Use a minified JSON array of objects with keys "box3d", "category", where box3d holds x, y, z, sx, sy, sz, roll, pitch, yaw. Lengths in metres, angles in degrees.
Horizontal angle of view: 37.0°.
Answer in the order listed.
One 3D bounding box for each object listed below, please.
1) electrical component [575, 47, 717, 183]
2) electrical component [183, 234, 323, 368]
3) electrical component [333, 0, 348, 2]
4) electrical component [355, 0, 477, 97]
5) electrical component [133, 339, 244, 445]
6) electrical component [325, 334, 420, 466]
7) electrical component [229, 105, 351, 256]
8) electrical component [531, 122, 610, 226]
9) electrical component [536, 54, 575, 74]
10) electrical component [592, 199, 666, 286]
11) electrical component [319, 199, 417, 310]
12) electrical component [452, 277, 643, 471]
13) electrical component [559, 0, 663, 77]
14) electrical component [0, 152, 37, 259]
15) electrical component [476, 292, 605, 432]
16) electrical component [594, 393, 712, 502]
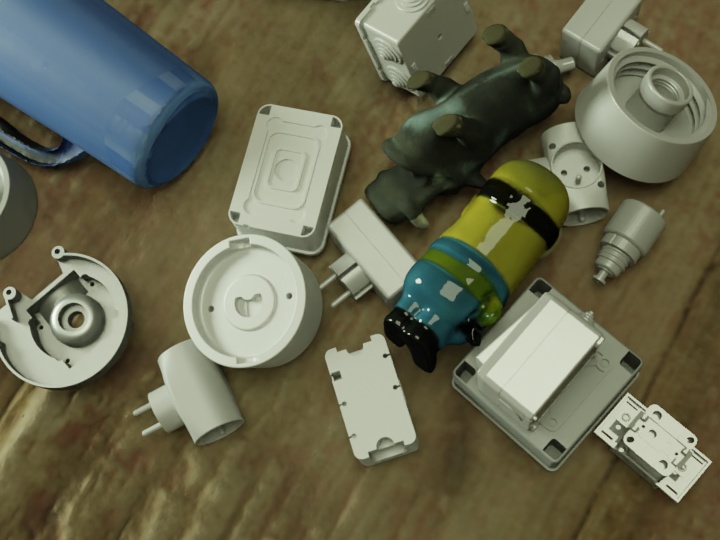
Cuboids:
[{"box3d":[0.237,-0.132,0.874,0.108,0.060,0.108,9,57,-14],"category":"electrical component"},{"box3d":[-0.083,0.030,0.882,0.108,0.060,0.108,-4,78,20],"category":"electrical component"},{"box3d":[-0.054,-0.290,0.978,0.096,0.061,0.061,8,75,9],"category":"electrical component"},{"box3d":[0.052,-0.209,0.923,0.048,0.099,0.099,35,80,28],"category":"electrical component"},{"box3d":[-0.146,0.107,0.879,0.079,0.043,0.077,-28,72,-2],"category":"electrical component"},{"box3d":[0.011,0.105,0.854,0.050,0.055,0.089,-18,72,1],"category":"electrical component"},{"box3d":[-0.058,-0.075,0.916,0.078,0.057,0.113,12,75,10],"category":"electrical component"},{"box3d":[0.161,-0.077,0.897,0.079,0.044,0.077,-9,72,4],"category":"electrical component"},{"box3d":[0.156,-0.171,0.931,0.061,0.035,0.035,-16,72,-1],"category":"electrical component"},{"box3d":[0.215,-0.022,0.876,0.040,0.040,0.078,34,80,15],"category":"electrical component"},{"box3d":[0.000,0.000,0.892,0.076,0.047,0.083,-39,73,-5],"category":"electrical component"},{"box3d":[0.146,0.082,0.845,0.109,0.056,0.108,41,82,16],"category":"electrical component"},{"box3d":[0.223,-0.200,0.925,0.077,0.047,0.065,36,80,15],"category":"electrical component"},{"box3d":[-0.347,-0.063,0.945,0.108,0.060,0.108,-2,74,6],"category":"electrical component"},{"box3d":[0.133,0.061,0.789,0.061,0.061,0.096,40,81,16],"category":"electrical component"},{"box3d":[0.224,0.133,0.817,0.081,0.063,0.042,40,83,15],"category":"electrical component"}]
